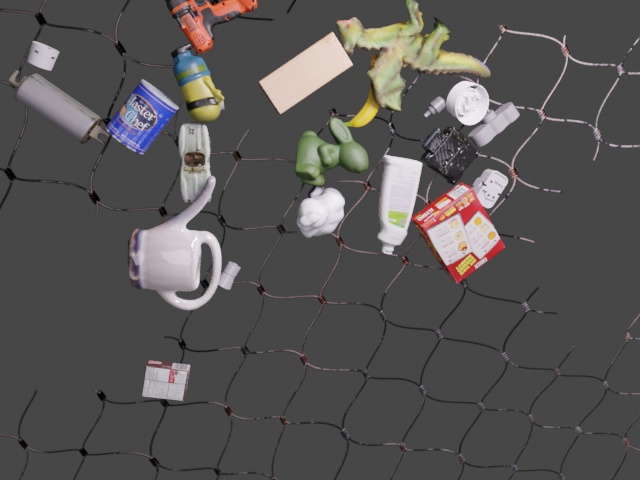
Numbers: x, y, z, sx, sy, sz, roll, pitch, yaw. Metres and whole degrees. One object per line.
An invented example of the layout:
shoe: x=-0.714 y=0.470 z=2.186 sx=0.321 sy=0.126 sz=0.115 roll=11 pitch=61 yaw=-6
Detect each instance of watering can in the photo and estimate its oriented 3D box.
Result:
watering can: x=-0.352 y=0.009 z=1.253 sx=0.224 sy=0.105 sz=0.343 roll=2 pitch=105 yaw=-7

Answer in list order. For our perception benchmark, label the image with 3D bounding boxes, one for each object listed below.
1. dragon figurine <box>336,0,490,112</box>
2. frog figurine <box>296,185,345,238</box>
dragon figurine: x=0.219 y=-0.427 z=1.254 sx=0.407 sy=0.124 sz=0.241 roll=30 pitch=104 yaw=-23
frog figurine: x=0.004 y=-0.064 z=1.264 sx=0.137 sy=0.161 sz=0.122 roll=-41 pitch=105 yaw=3
